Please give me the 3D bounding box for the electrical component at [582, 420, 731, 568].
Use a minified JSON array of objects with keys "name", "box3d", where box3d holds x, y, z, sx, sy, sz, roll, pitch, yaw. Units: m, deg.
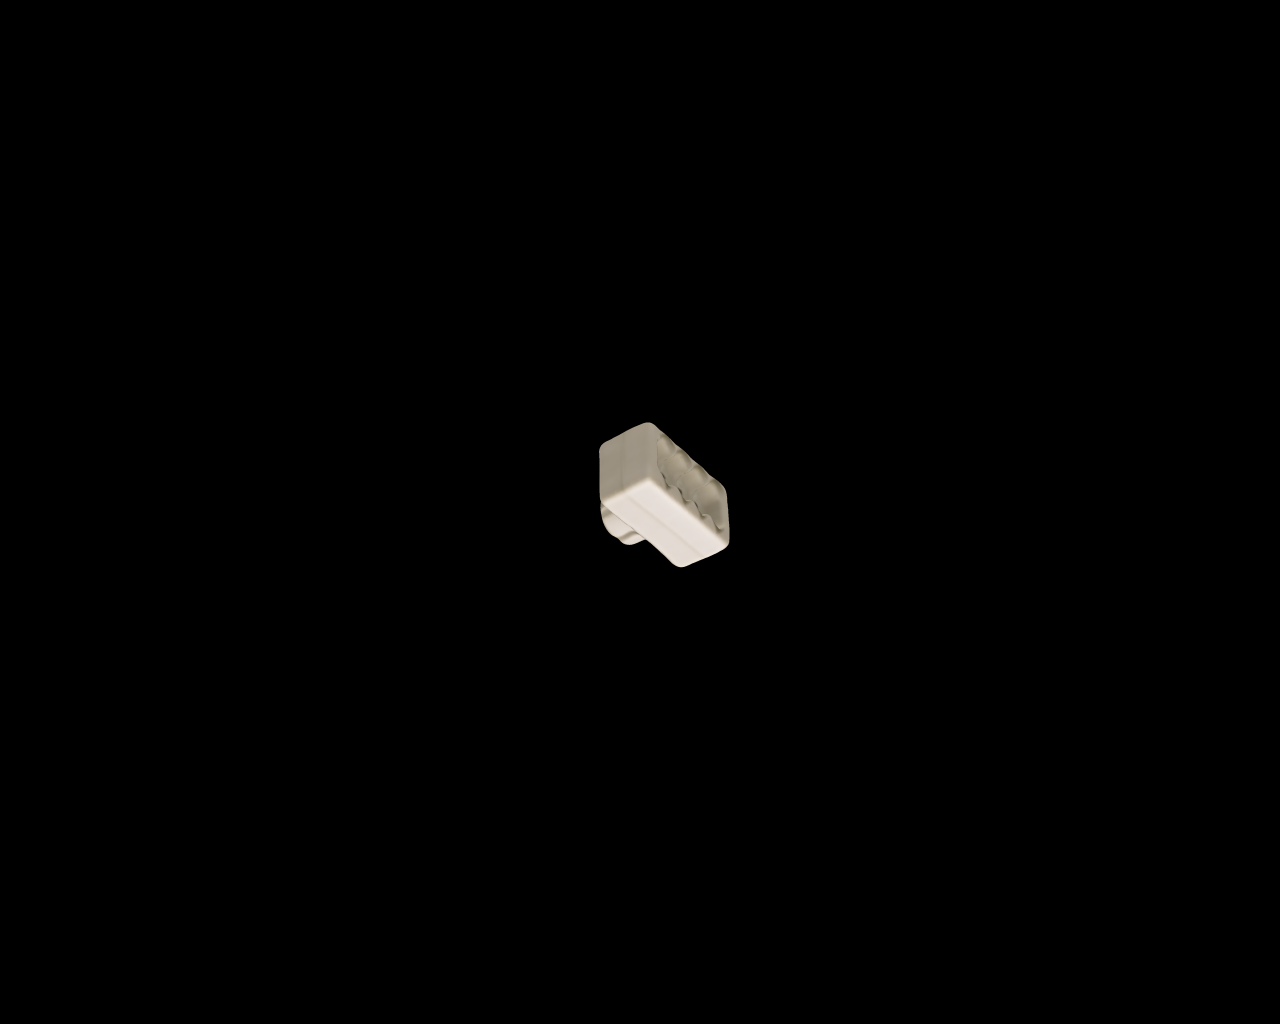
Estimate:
[{"name":"electrical component","box3d":[0.001,-0.003,0.650,0.075,0.047,0.083,-25,-44,28]}]
